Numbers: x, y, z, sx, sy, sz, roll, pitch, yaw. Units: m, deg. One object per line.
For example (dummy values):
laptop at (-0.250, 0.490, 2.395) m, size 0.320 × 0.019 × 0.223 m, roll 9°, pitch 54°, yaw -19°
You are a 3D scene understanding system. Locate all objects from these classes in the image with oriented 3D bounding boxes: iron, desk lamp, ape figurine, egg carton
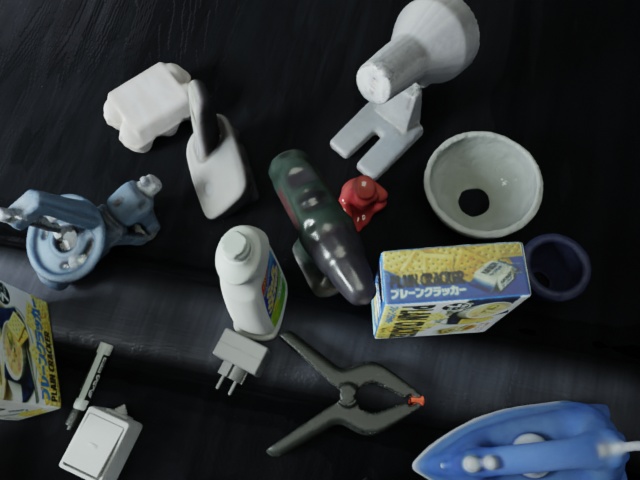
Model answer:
iron at (0.246, 0.259, 0.684) m, size 0.258 × 0.141 × 0.118 m, roll -8°, pitch 70°, yaw -1°
desk lamp at (0.117, -0.218, 0.817) m, size 0.117 × 0.213 × 0.203 m, roll 40°, pitch 76°, yaw 14°
ape figurine at (0.061, -0.063, 0.829) m, size 0.078 × 0.092 × 0.076 m, roll -9°, pitch 70°, yaw -1°
egg carton at (-0.259, -0.210, 0.901) m, size 0.150 × 0.069 × 0.107 m, roll -37°, pitch 74°, yaw -11°

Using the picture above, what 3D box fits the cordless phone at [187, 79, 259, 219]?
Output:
cordless phone at (-0.152, -0.125, 0.807) m, size 0.094 × 0.185 × 0.147 m, roll -21°, pitch 71°, yaw -5°

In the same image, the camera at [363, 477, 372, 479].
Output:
camera at (0.094, 0.344, 0.680) m, size 0.143 × 0.101 × 0.136 m, roll -40°, pitch 74°, yaw -12°

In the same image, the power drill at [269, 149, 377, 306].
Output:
power drill at (0.007, 0.003, 0.745) m, size 0.075 × 0.208 × 0.229 m, roll -27°, pitch 72°, yaw -7°

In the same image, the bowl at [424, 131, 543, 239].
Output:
bowl at (0.231, -0.070, 0.836) m, size 0.167 × 0.075 × 0.167 m, roll 0°, pitch 71°, yaw 2°

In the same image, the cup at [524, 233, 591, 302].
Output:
cup at (0.294, 0.050, 0.781) m, size 0.117 × 0.095 × 0.091 m, roll -8°, pitch 70°, yaw -1°

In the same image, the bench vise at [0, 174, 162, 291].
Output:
bench vise at (-0.321, -0.037, 0.762) m, size 0.121 × 0.220 × 0.207 m, roll 33°, pitch 75°, yaw 12°
